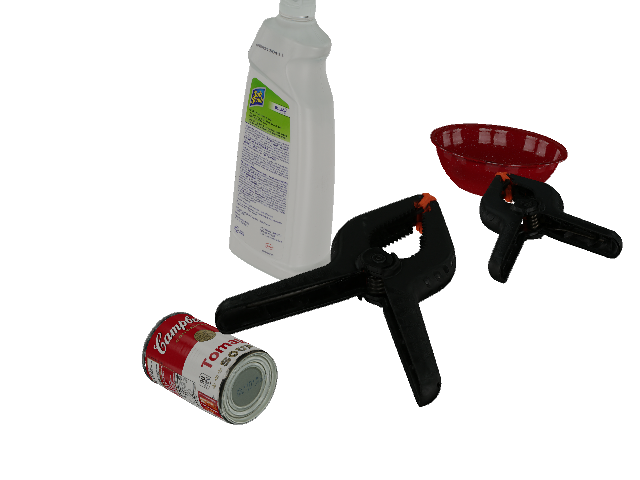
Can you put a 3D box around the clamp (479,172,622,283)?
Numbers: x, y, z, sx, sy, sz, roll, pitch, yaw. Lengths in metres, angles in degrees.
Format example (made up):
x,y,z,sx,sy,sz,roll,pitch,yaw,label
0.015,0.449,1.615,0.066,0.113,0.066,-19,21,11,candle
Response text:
x,y,z,sx,sy,sz,roll,pitch,yaw,label
0.207,-0.018,0.998,0.120,0.039,0.171,-3,32,1,clamp

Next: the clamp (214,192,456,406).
x,y,z,sx,sy,sz,roll,pitch,yaw,label
0.048,0.033,0.772,0.165,0.036,0.209,24,42,25,clamp

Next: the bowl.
x,y,z,sx,sy,sz,roll,pitch,yaw,label
0.207,-0.090,1.263,0.162,0.055,0.162,5,23,-2,bowl

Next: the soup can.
x,y,z,sx,sy,sz,roll,pitch,yaw,label
-0.096,0.110,0.917,0.102,0.068,0.068,20,13,39,soup can

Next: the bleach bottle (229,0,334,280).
x,y,z,sx,sy,sz,roll,pitch,yaw,label
-0.025,-0.093,0.948,0.103,0.251,0.067,26,32,32,bleach bottle
